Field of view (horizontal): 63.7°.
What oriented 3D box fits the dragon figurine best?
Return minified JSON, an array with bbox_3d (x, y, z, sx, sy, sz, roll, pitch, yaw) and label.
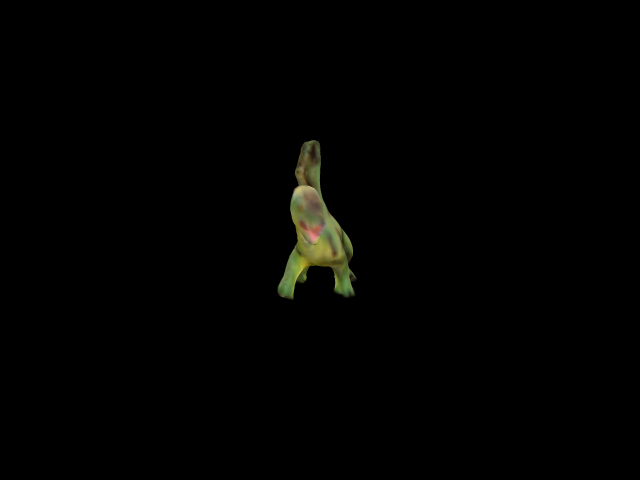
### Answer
[{"bbox_3d":[0.003,-0.043,0.850,0.122,0.240,0.415,1,13,4],"label":"dragon figurine"}]
